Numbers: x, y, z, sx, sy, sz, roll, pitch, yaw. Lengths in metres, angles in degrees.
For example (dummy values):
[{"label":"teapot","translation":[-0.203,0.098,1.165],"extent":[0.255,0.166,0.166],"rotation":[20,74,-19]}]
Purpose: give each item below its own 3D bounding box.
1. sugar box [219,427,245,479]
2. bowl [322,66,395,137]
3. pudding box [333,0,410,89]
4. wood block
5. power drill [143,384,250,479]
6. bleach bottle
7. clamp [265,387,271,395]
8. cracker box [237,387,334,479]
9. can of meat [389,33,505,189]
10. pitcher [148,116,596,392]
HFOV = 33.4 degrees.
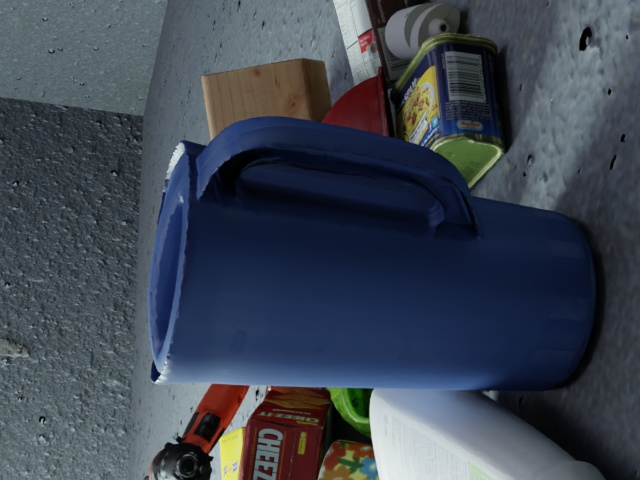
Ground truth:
[{"label":"sugar box","translation":[-0.072,0.290,1.126],"extent":[0.093,0.048,0.176],"rotation":[138,132,-63]},{"label":"bowl","translation":[0.035,-0.055,0.851],"extent":[0.162,0.055,0.162],"rotation":[-8,-90,-84]},{"label":"pudding box","translation":[0.048,-0.190,0.945],"extent":[0.090,0.039,0.113],"rotation":[178,78,-76]},{"label":"wood block","translation":[-0.031,-0.044,0.910],"extent":[0.090,0.090,0.206],"rotation":[-30,-68,-75]},{"label":"power drill","translation":[-0.092,0.151,0.956],"extent":[0.187,0.057,0.185],"rotation":[-57,3,-21]},{"label":"bleach bottle","translation":[0.106,0.150,0.601],"extent":[0.251,0.068,0.102],"rotation":[-155,51,-69]},{"label":"clamp","translation":[-0.043,0.255,1.173],"extent":[0.165,0.036,0.210],"rotation":[-177,91,-72]},{"label":"cracker box","translation":[-0.033,0.227,0.969],"extent":[0.213,0.072,0.164],"rotation":[4,-87,-86]},{"label":"can of meat","translation":[0.091,-0.086,0.771],"extent":[0.102,0.057,0.084],"rotation":[126,146,-62]},{"label":"pitcher","translation":[0.029,0.017,0.597],"extent":[0.149,0.242,0.145],"rotation":[-173,89,-75]}]
